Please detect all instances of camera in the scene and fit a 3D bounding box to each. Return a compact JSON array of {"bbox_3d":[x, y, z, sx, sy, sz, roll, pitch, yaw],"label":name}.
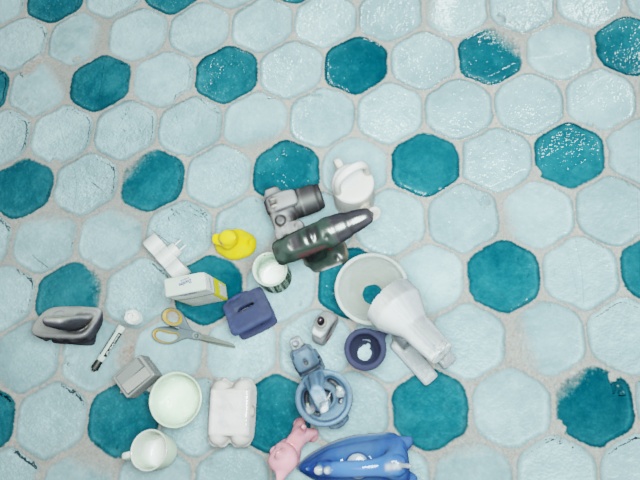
[{"bbox_3d":[-0.055,-0.073,1.368,0.137,0.101,0.143,-19,74,0],"label":"camera"}]

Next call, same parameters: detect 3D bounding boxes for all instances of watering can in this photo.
[{"bbox_3d":[0.082,-0.121,1.320,0.172,0.194,0.101,35,80,13],"label":"watering can"}]

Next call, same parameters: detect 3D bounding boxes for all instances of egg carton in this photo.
[{"bbox_3d":[-0.194,0.382,1.270,0.107,0.069,0.150,-2,74,5],"label":"egg carton"}]

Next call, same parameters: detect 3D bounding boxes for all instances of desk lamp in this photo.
[{"bbox_3d":[0.202,0.195,1.212,0.118,0.213,0.203,-41,75,-6],"label":"desk lamp"}]

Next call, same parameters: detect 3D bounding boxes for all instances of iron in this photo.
[{"bbox_3d":[0.071,0.470,1.185,0.258,0.141,0.118,-7,74,3],"label":"iron"}]

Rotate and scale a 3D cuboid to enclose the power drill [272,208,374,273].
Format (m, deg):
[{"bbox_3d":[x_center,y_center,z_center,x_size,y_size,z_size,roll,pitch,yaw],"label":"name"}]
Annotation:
[{"bbox_3d":[0.012,0.005,1.284,0.229,0.208,0.075,-20,74,-1],"label":"power drill"}]

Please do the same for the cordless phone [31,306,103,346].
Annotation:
[{"bbox_3d":[-0.595,0.185,1.300,0.147,0.185,0.094,-2,74,5],"label":"cordless phone"}]

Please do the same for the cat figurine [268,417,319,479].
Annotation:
[{"bbox_3d":[-0.063,0.444,1.216,0.067,0.118,0.128,34,80,13],"label":"cat figurine"}]

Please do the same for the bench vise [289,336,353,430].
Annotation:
[{"bbox_3d":[-0.019,0.304,1.198,0.207,0.220,0.121,42,82,14],"label":"bench vise"}]

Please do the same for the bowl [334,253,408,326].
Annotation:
[{"bbox_3d":[0.118,0.118,1.313,0.167,0.075,0.167,-1,74,5],"label":"bowl"}]

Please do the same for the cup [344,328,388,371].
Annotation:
[{"bbox_3d":[0.110,0.237,1.271,0.118,0.095,0.091,-42,75,-7],"label":"cup"}]

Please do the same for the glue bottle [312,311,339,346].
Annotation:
[{"bbox_3d":[0.007,0.187,1.253,0.037,0.173,0.078,24,78,11],"label":"glue bottle"}]

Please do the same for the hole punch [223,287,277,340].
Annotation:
[{"bbox_3d":[-0.166,0.166,1.316,0.108,0.091,0.101,-27,74,-3],"label":"hole punch"}]

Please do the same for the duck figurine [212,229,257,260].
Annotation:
[{"bbox_3d":[-0.207,0.003,1.368,0.104,0.086,0.077,3,75,6],"label":"duck figurine"}]
